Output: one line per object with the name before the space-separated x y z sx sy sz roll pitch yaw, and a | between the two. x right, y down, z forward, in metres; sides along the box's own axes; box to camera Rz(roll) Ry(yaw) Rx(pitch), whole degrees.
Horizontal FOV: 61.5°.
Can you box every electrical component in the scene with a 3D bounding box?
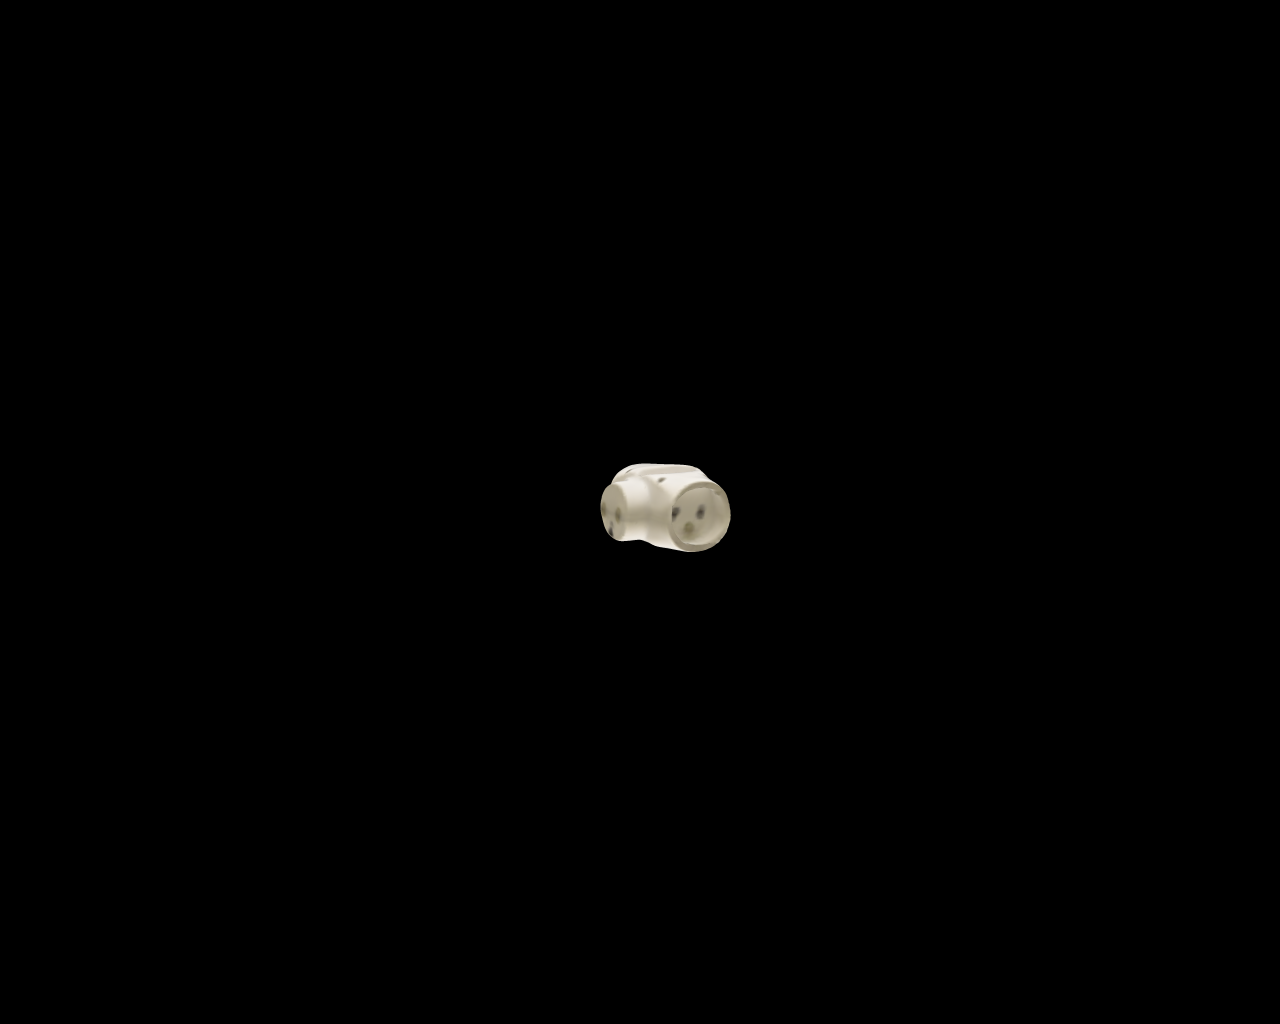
electrical component | 0.001 -0.003 0.650 0.079 0.043 0.077 -6 13 -27
